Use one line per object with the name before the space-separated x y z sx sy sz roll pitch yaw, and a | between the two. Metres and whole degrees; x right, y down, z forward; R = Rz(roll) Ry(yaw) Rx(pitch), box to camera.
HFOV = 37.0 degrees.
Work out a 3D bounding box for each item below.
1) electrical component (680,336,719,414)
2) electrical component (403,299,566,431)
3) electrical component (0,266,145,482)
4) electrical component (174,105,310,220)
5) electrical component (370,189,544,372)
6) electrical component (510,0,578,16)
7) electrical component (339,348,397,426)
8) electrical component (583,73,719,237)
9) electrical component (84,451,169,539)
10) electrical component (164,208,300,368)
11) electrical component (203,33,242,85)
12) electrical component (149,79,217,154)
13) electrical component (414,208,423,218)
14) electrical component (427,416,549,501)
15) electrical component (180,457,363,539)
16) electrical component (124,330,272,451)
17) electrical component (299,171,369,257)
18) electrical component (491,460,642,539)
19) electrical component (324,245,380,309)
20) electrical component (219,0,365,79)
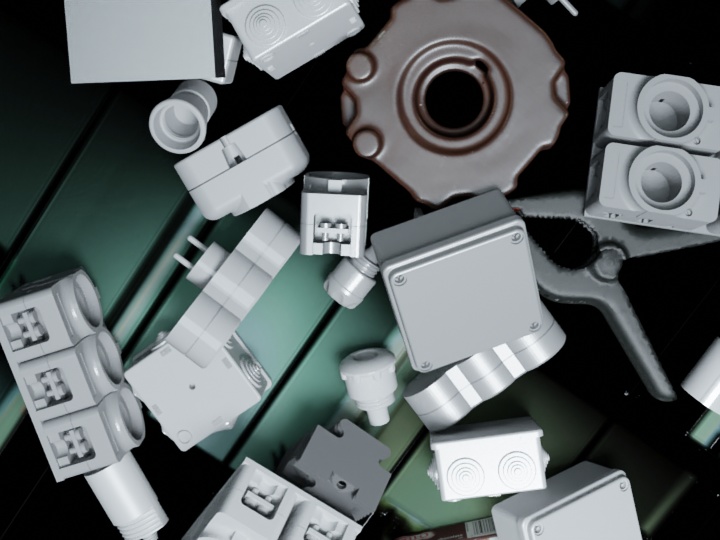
electrical component | 0.306 0.075 0.884 0.043 0.043 0.081 33 101 -5
electrical component | 0.092 0.065 0.883 0.138 0.052 0.073 -36 98 8
electrical component | -0.232 0.080 0.876 0.062 0.089 0.150 -17 101 5
electrical component | -0.091 -0.082 0.857 0.095 0.053 0.059 -28 100 7
electrical component | 0.075 0.009 0.815 0.109 0.056 0.108 -20 128 -2
electrical component | 0.147 -0.231 0.824 0.077 0.044 0.079 -44 98 9
electrical component | 0.011 0.099 0.897 0.048 0.048 0.062 -11 108 4
electrical component | 0.277 -0.083 0.828 0.186 0.060 0.105 8 84 0
electrical component | -0.198 0.198 0.923 0.043 0.043 0.081 -27 100 7
electrical component | -0.112 0.003 0.850 0.074 0.052 0.138 38 64 -6
electrical component | -0.134 -0.192 0.839 0.083 0.047 0.075 15 100 -1
electrical component | -0.135 -0.124 0.843 0.044 0.065 0.044 3 119 5
electrical component | 0.056 -0.007 0.875 0.064 0.042 0.081 5 102 -2
electrical component | 0.104 0.154 0.879 0.100 0.100 0.048 -8 89 3
electrical component | -0.091 0.241 0.871 0.105 0.060 0.186 32 136 -5
electrical component | -0.135 0.090 0.896 0.100 0.048 0.099 -34 98 9
electrical component | -0.019 -0.047 0.844 0.050 0.089 0.055 3 102 1
electrical component | 0.176 0.230 0.893 0.109 0.056 0.108 -20 102 -25
electrical component | 0.000 0.000 0.881 0.035 0.035 0.061 38 98 -6
electrical component | -0.047 -0.190 0.812 0.100 0.100 0.048 -29 87 7
